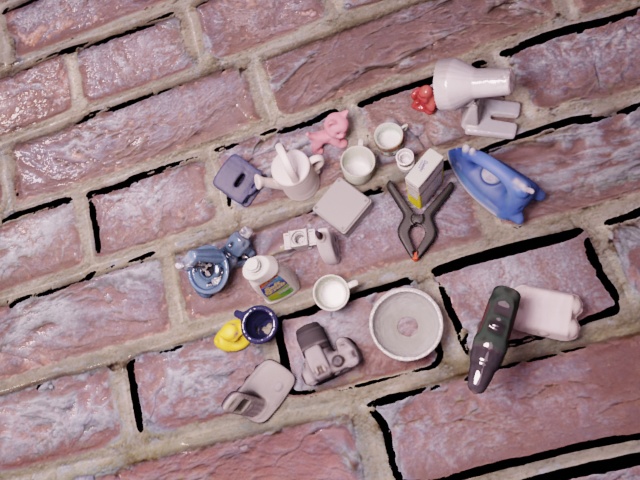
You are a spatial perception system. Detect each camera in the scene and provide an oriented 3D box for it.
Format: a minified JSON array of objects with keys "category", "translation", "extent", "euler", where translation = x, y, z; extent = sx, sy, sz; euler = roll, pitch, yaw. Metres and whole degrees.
[{"category":"camera","translation":[0.008,0.254,1.331],"extent":[0.143,0.101,0.136],"euler":[-27,71,4]}]

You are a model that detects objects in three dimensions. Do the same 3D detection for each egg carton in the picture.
[{"category":"egg carton","translation":[0.496,0.161,1.262],"extent":[0.150,0.069,0.107],"euler":[10,77,15]}]

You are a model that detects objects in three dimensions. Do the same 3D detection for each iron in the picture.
[{"category":"iron","translation":[0.395,-0.157,1.333],"extent":[0.257,0.142,0.119],"euler":[41,87,19]}]

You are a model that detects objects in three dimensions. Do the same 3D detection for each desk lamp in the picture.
[{"category":"desk lamp","translation":[0.372,-0.339,1.349],"extent":[0.202,0.214,0.118],"euler":[9,77,15]}]

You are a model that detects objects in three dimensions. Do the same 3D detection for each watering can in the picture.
[{"category":"watering can","translation":[-0.075,-0.169,1.415],"extent":[0.173,0.194,0.100],"euler":[-44,70,-1]}]

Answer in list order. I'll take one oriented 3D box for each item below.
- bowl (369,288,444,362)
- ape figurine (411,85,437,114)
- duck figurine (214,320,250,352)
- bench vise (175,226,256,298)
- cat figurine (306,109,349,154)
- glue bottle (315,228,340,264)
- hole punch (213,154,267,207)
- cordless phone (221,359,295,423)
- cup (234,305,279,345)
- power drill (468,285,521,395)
[{"category":"bowl","translation":[0.200,0.197,1.317],"extent":[0.167,0.075,0.167],"euler":[-3,74,12]},{"category":"ape figurine","translation":[0.267,-0.361,1.444],"extent":[0.076,0.092,0.077],"euler":[-23,71,6]},{"category":"duck figurine","translation":[-0.216,0.230,1.396],"extent":[0.104,0.086,0.077],"euler":[-26,71,5]},{"category":"bench vise","translation":[-0.261,0.036,1.388],"extent":[0.121,0.220,0.207],"euler":[25,82,18]},{"category":"cat figurine","translation":[0.024,-0.281,1.463],"extent":[0.127,0.118,0.067],"euler":[-18,72,8]},{"category":"glue bottle","translation":[0.012,0.005,1.359],"extent":[0.037,0.173,0.078],"euler":[-7,74,11]},{"category":"hole punch","translation":[-0.208,-0.156,1.496],"extent":[0.101,0.091,0.109],"euler":[32,84,19]},{"category":"cordless phone","translation":[-0.144,0.340,1.297],"extent":[0.094,0.185,0.148],"euler":[34,85,19]},{"category":"cup","translation":[-0.146,0.204,1.382],"extent":[0.117,0.095,0.092],"euler":[22,81,17]},{"category":"power drill","translation":[0.359,0.215,1.205],"extent":[0.075,0.209,0.230],"euler":[17,80,17]}]
